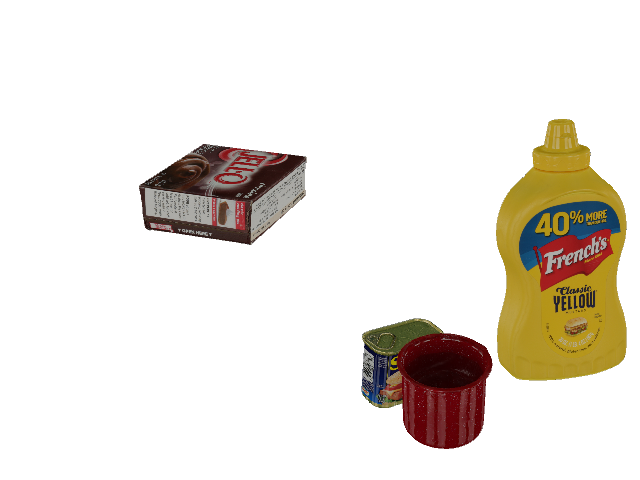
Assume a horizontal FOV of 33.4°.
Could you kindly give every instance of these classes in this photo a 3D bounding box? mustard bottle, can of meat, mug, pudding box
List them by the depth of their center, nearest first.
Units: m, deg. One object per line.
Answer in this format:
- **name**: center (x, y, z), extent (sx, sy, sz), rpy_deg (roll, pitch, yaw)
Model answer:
- **mustard bottle**: center (0.180, 0.005, 0.795), extent (0.096, 0.192, 0.058), rpy_deg (-7, 16, -9)
- **pudding box**: center (-0.071, -0.037, 0.806), extent (0.090, 0.039, 0.113), rpy_deg (7, 25, 18)
- **mug**: center (0.130, 0.147, 1.069), extent (0.093, 0.081, 0.117), rpy_deg (21, 39, 35)
- **can of meat**: center (0.101, 0.154, 1.337), extent (0.101, 0.084, 0.058), rpy_deg (-12, 29, -29)
